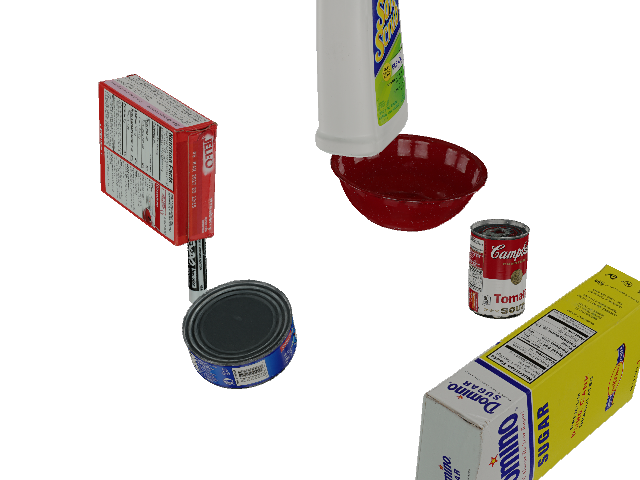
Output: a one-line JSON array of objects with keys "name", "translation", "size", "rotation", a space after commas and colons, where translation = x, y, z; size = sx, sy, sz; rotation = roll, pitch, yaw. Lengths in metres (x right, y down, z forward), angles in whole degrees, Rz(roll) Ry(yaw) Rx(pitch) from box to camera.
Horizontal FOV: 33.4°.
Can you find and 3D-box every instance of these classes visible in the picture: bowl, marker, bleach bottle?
[{"name": "bowl", "translation": [0.089, -0.054, 1.106], "size": [0.162, 0.055, 0.162], "rotation": [3, 29, -2]}, {"name": "marker", "translation": [-0.121, 0.006, 1.047], "size": [0.020, 0.121, 0.020], "rotation": [1, 26, -1]}, {"name": "bleach bottle", "translation": [0.030, -0.205, 0.922], "size": [0.068, 0.251, 0.102], "rotation": [10, 34, 25]}]

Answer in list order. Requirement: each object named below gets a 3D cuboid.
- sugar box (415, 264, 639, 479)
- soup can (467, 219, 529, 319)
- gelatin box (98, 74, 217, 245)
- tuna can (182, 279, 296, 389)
[{"name": "sugar box", "translation": [0.129, 0.092, 0.629], "size": [0.048, 0.093, 0.175], "rotation": [28, 43, 34]}, {"name": "soup can", "translation": [0.208, 0.033, 1.254], "size": [0.068, 0.102, 0.068], "rotation": [-1, 19, 0]}, {"name": "gelatin box", "translation": [-0.096, -0.048, 0.626], "size": [0.030, 0.073, 0.089], "rotation": [-19, 37, -36]}, {"name": "tuna can", "translation": [-0.061, 0.073, 0.826], "size": [0.086, 0.034, 0.086], "rotation": [-6, 44, 5]}]
